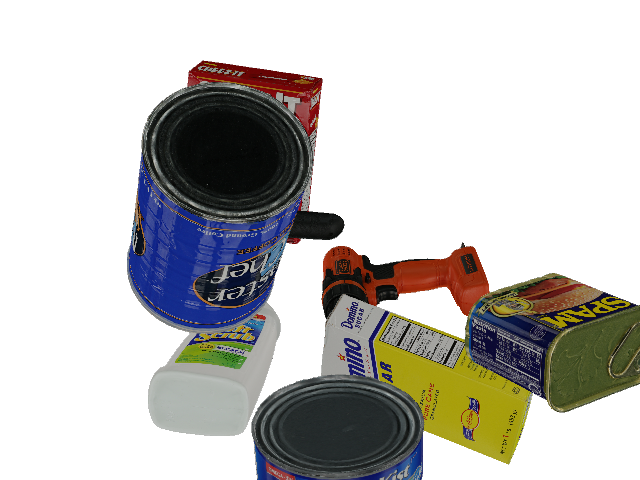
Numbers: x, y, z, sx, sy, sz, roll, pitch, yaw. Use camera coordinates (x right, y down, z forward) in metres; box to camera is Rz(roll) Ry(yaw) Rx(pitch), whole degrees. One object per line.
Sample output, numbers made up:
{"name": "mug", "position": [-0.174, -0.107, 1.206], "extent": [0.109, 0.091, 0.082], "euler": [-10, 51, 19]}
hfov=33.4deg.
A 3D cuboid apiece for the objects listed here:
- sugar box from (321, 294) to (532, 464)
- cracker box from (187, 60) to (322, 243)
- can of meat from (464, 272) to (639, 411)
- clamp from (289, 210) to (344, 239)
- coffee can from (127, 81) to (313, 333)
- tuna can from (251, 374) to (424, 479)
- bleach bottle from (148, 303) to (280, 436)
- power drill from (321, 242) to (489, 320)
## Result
{"name": "sugar box", "position": [0.088, 0.117, 0.896], "extent": [0.176, 0.093, 0.048], "euler": [17, 46, 15]}
{"name": "cracker box", "position": [-0.093, -0.112, 1.383], "extent": [0.164, 0.214, 0.072], "euler": [10, 23, 7]}
{"name": "can of meat", "position": [0.159, 0.064, 0.712], "extent": [0.101, 0.057, 0.084], "euler": [-13, 22, -31]}
{"name": "clamp", "position": [-0.075, -0.031, 0.967], "extent": [0.171, 0.039, 0.120], "euler": [-9, 37, -13]}
{"name": "coffee can", "position": [-0.068, -0.017, 0.683], "extent": [0.102, 0.103, 0.140], "euler": [0, -32, -14]}
{"name": "tuna can", "position": [0.009, 0.104, 0.534], "extent": [0.086, 0.034, 0.086], "euler": [-2, 25, 1]}
{"name": "bleach bottle", "position": [-0.101, 0.115, 1.126], "extent": [0.102, 0.068, 0.250], "euler": [6, 20, 4]}
{"name": "power drill", "position": [0.094, 0.059, 1.221], "extent": [0.187, 0.057, 0.184], "euler": [-1, 28, -1]}
